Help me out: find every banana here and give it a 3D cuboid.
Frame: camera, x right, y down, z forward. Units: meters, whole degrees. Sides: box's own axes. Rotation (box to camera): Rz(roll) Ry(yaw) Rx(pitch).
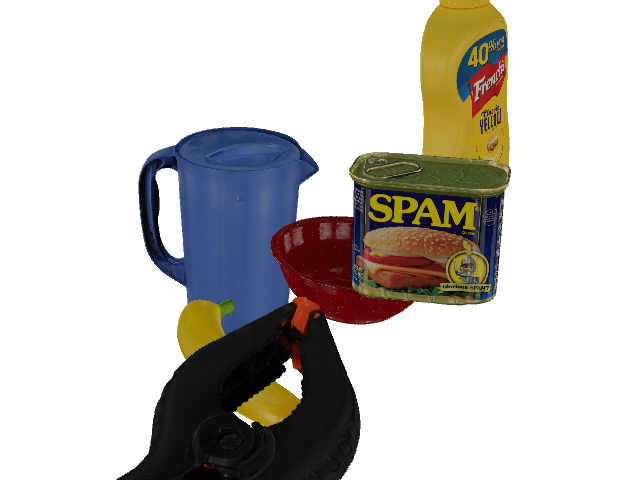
[{"bbox_3d":[-0.070,0.092,0.841,0.069,0.037,0.198,-8,30,-22],"label":"banana"}]

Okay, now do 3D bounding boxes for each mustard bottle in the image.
[{"bbox_3d":[0.121,-0.135,0.887,0.058,0.192,0.096,17,33,38],"label":"mustard bottle"}]

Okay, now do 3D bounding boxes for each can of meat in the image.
[{"bbox_3d":[0.070,-0.007,0.699,0.102,0.084,0.057,6,24,12],"label":"can of meat"}]

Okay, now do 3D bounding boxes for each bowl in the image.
[{"bbox_3d":[0.031,0.034,1.005,0.162,0.055,0.162,5,24,-3],"label":"bowl"}]

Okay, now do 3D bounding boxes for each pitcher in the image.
[{"bbox_3d":[-0.100,0.006,1.154,0.149,0.243,0.144,24,32,38],"label":"pitcher"}]

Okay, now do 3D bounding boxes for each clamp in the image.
[{"bbox_3d":[-0.025,0.091,0.387,0.120,0.039,0.171,24,49,17],"label":"clamp"}]
